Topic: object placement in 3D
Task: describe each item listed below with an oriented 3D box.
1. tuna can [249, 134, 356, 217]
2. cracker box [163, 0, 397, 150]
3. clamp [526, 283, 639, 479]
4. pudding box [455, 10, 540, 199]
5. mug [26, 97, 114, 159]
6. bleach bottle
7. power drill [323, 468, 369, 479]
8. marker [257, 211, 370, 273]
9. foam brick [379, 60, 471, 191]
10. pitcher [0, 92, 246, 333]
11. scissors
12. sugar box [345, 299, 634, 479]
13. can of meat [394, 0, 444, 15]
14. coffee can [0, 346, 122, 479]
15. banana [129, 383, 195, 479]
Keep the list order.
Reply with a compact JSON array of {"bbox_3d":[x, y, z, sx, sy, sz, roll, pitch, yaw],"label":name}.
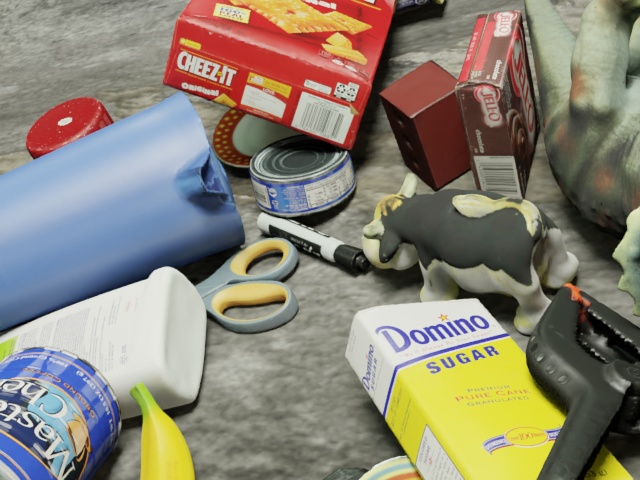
[{"bbox_3d":[-0.015,-0.055,0.880,0.086,0.034,0.086,-9,30,5],"label":"tuna can"},{"bbox_3d":[-0.025,-0.180,0.924,0.164,0.072,0.213,19,35,-1],"label":"cracker box"},{"bbox_3d":[0.179,0.092,0.589,0.164,0.036,0.210,11,27,-7],"label":"clamp"},{"bbox_3d":[0.134,-0.099,0.794,0.039,0.113,0.090,3,47,22],"label":"pudding box"},{"bbox_3d":[-0.220,-0.073,0.997,0.093,0.081,0.117,-25,39,3],"label":"mug"},{"bbox_3d":[-0.212,0.100,0.810,0.251,0.068,0.102,-15,49,19],"label":"bleach bottle"},{"bbox_3d":[-0.002,0.222,0.562,0.184,0.057,0.188,-37,38,-14],"label":"power drill"},{"bbox_3d":[-0.005,0.001,0.839,0.020,0.020,0.121,-45,41,-21],"label":"marker"},{"bbox_3d":[0.089,-0.090,0.840,0.051,0.078,0.053,-31,38,-7],"label":"foam brick"},{"bbox_3d":[-0.192,-0.013,0.852,0.242,0.149,0.145,-23,56,-10],"label":"pitcher"},{"bbox_3d":[-0.100,0.035,0.857,0.202,0.016,0.096,3,50,32],"label":"scissors"},{"bbox_3d":[0.091,0.100,0.622,0.093,0.048,0.176,-4,34,-24],"label":"sugar box"},{"bbox_3d":[0.077,-0.257,1.043,0.084,0.057,0.102,-13,27,23],"label":"can of meat"},{"bbox_3d":[-0.200,0.143,0.687,0.103,0.103,0.140,-15,15,15],"label":"coffee can"},{"bbox_3d":[-0.110,0.173,0.661,0.037,0.069,0.197,-47,19,23],"label":"banana"}]
